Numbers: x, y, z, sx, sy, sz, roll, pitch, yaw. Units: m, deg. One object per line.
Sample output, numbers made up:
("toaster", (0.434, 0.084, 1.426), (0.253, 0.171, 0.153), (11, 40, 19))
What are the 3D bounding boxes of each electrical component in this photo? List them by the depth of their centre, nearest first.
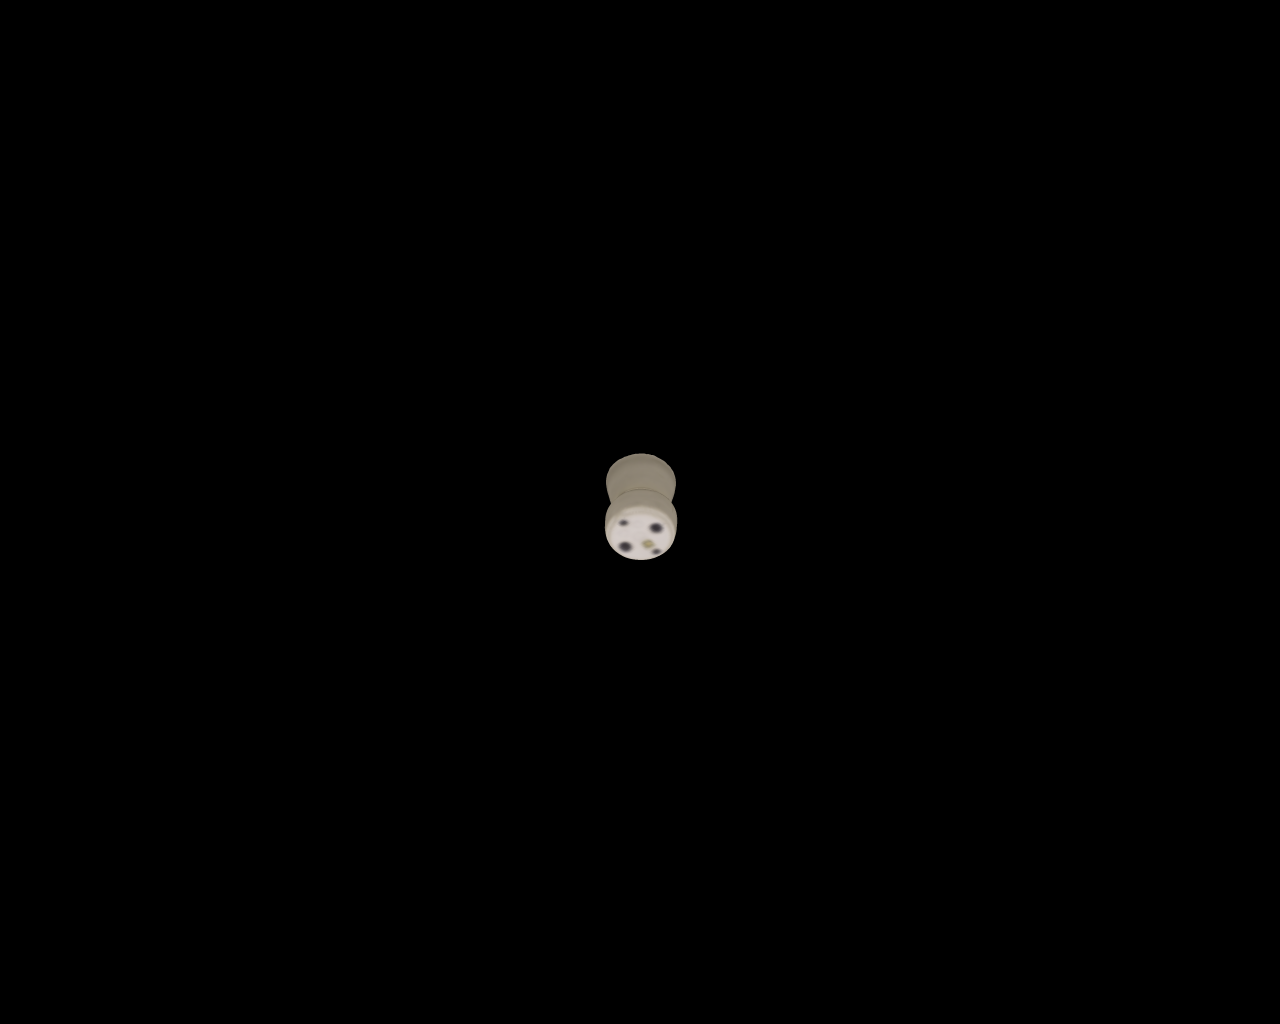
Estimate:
("electrical component", (0.001, -0.003, 0.650), (0.045, 0.044, 0.055), (0, 39, 0))
